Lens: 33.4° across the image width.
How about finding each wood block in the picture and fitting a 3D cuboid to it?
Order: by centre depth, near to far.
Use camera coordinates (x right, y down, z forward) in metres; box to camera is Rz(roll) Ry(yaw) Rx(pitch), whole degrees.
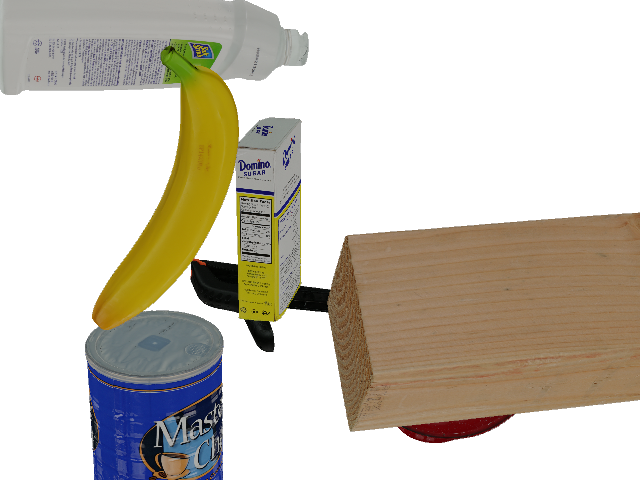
[{"bbox_3d":[0.116,0.048,0.637,0.206,0.091,0.090,-5,-30,-10],"label":"wood block"}]

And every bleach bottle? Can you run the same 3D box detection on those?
[{"bbox_3d":[-0.136,-0.163,0.888,0.250,0.068,0.103,1,-27,-15],"label":"bleach bottle"}]

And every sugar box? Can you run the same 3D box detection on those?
[{"bbox_3d":[-0.049,-0.020,1.015,0.048,0.176,0.093,4,24,13],"label":"sugar box"}]

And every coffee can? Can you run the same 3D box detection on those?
[{"bbox_3d":[-0.126,0.139,0.823,0.103,0.140,0.103,2,23,-1],"label":"coffee can"}]

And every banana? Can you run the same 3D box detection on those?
[{"bbox_3d":[-0.091,-0.029,0.665,0.069,0.198,0.037,3,30,-29],"label":"banana"}]

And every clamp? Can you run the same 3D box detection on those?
[{"bbox_3d":[-0.078,0.066,1.210,0.210,0.036,0.164,17,23,30],"label":"clamp"}]

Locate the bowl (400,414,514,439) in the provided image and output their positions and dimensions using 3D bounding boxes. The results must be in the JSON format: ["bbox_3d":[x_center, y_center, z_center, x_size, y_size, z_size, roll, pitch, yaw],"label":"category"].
[{"bbox_3d":[0.096,0.088,0.850,0.162,0.162,0.055,0,7,12],"label":"bowl"}]

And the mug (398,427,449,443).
[{"bbox_3d":[0.120,0.141,1.068,0.093,0.081,0.117,22,39,34],"label":"mug"}]
